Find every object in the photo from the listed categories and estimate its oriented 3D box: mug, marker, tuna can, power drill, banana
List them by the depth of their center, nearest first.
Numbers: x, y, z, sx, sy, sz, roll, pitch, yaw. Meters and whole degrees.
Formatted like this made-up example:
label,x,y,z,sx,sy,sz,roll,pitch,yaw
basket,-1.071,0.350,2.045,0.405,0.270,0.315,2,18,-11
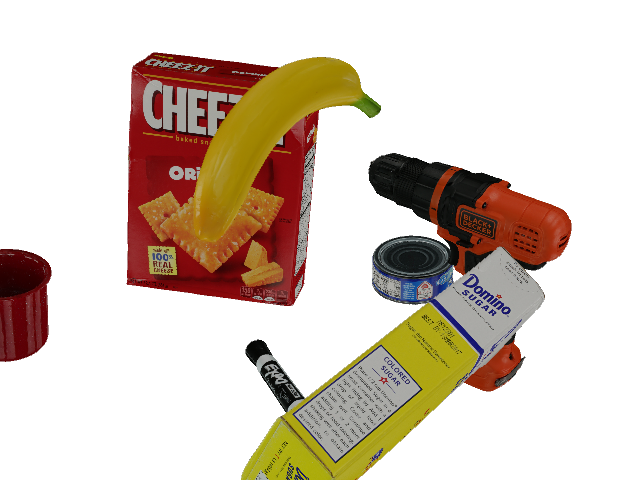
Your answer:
label,x,y,z,sx,sy,sz,roll,pitch,yaw
banana,-0.027,-0.076,0.721,0.197,0.069,0.037,-40,11,-36
marker,-0.033,0.110,0.831,0.020,0.020,0.121,0,21,-23
power drill,0.116,0.026,0.922,0.185,0.188,0.057,24,39,31
mug,-0.316,0.073,1.054,0.093,0.081,0.117,8,31,4
tuna can,0.097,0.030,1.117,0.086,0.034,0.086,-2,31,1

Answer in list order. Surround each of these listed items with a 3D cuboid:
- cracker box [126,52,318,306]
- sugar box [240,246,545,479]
label,x,y,z,sx,sy,sz,roll,pitch,yaw
cracker box,-0.092,-0.054,0.987,0.164,0.214,0.072,8,22,7
sugar box,0.041,0.080,0.575,0.175,0.048,0.093,-31,-18,-33
